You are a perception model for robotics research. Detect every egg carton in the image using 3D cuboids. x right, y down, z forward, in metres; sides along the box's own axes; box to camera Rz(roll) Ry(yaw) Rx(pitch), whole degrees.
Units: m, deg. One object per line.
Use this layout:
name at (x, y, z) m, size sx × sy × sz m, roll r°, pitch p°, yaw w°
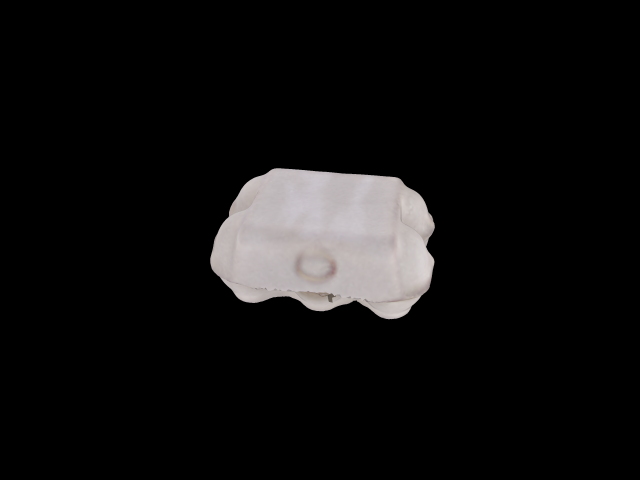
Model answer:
egg carton at (0.004, 0.001, 0.400) m, size 0.150 × 0.069 × 0.107 m, roll 5°, pitch 36°, yaw 7°
